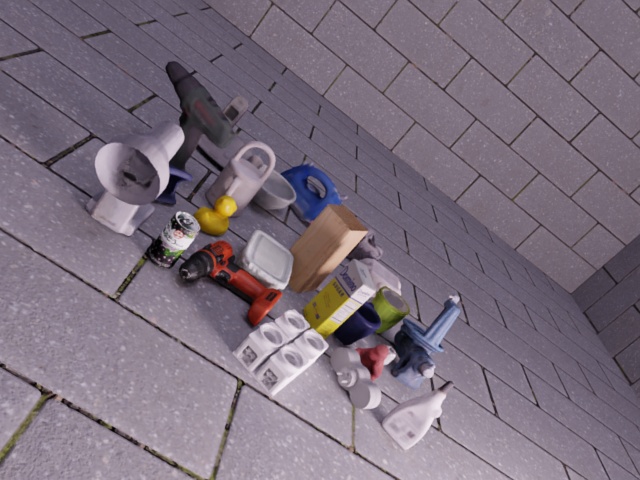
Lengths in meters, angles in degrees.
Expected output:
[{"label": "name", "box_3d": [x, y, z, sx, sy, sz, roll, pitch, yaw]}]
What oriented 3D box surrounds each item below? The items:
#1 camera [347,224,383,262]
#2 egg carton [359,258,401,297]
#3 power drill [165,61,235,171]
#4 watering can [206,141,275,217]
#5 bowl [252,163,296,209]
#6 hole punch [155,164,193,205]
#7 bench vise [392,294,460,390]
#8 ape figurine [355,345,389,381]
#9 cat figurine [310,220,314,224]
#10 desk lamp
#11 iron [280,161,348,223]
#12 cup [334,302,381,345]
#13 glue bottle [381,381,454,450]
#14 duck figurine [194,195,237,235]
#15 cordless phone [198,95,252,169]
[{"label": "camera", "box_3d": [0.134, 0.009, 1.730, 0.143, 0.100, 0.137, 46, 22, 12]}, {"label": "egg carton", "box_3d": [0.162, 0.119, 1.613, 0.150, 0.069, 0.107, 38, 22, -9]}, {"label": "power drill", "box_3d": [-0.323, -0.277, 1.367, 0.229, 0.208, 0.076, 41, 22, 0]}, {"label": "watering can", "box_3d": [-0.185, -0.161, 1.398, 0.101, 0.194, 0.172, 29, 25, -28]}, {"label": "bowl", "box_3d": [-0.151, -0.137, 1.570, 0.168, 0.074, 0.167, 35, 23, -16]}, {"label": "hole punch", "box_3d": [-0.347, -0.144, 1.236, 0.109, 0.091, 0.101, 13, 35, -50]}, {"label": "bench vise", "box_3d": [0.268, 0.241, 1.356, 0.122, 0.219, 0.207, 28, 25, -29]}, {"label": "ape figurine", "box_3d": [0.110, 0.259, 1.234, 0.076, 0.092, 0.077, 11, 37, -52]}, {"label": "cat figurine", "box_3d": [0.014, 0.005, 1.516, 0.128, 0.117, 0.067, 41, 22, 0]}, {"label": "desk lamp", "box_3d": [-0.334, -0.117, 1.041, 0.118, 0.213, 0.203, 37, 22, -11]}, {"label": "iron", "box_3d": [-0.026, -0.156, 1.721, 0.257, 0.141, 0.119, 52, 24, 24]}, {"label": "cup", "box_3d": [0.081, 0.189, 1.312, 0.091, 0.095, 0.118, 43, 22, 5]}, {"label": "glue bottle", "box_3d": [0.203, 0.336, 1.132, 0.078, 0.173, 0.037, 46, 22, 11]}, {"label": "duck figurine", "box_3d": [-0.228, -0.063, 1.288, 0.077, 0.086, 0.105, 47, 23, 16]}, {"label": "cordless phone", "box_3d": [-0.236, -0.291, 1.570, 0.147, 0.185, 0.094, 42, 22, 1]}]
